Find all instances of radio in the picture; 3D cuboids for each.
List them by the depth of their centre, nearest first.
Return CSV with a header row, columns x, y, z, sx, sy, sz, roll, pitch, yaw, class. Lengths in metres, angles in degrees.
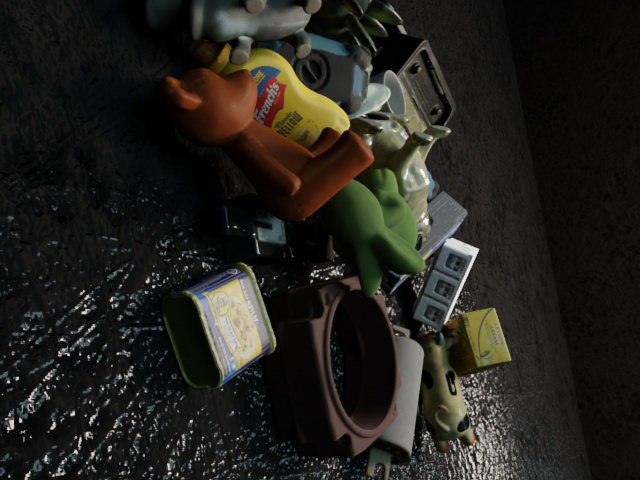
x,y,z,sx,sy,sz,roll,pitch,yaw,class
0.172,-0.268,1.012,0.131,0.073,0.229,-54,145,-3,radio

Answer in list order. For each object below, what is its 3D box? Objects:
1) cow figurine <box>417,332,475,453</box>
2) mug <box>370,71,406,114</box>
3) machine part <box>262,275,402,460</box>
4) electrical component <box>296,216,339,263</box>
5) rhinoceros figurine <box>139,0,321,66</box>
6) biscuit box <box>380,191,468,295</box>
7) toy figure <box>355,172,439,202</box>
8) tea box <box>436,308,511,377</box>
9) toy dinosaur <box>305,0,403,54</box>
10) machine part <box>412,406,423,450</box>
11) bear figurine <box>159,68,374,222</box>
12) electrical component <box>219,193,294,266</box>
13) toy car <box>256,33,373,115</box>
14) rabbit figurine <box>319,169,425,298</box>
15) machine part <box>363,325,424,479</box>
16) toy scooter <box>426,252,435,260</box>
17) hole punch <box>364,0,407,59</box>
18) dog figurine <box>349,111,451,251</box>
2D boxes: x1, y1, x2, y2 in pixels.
x,y,z,sx,sy,sz,roll,pitch,yaw,class
0.203,0.246,0.926,0.127,0.086,0.195,62,18,-44,cow figurine
0.072,-0.213,0.870,0.080,0.107,0.109,63,37,-23,mug
0.023,0.150,0.672,0.201,0.087,0.201,-8,86,-58,machine part
-0.002,-0.002,0.751,0.094,0.021,0.063,17,64,-55,electrical component
-0.090,-0.244,0.568,0.190,0.073,0.112,-12,52,-28,rhinoceros figurine
0.161,0.001,0.887,0.063,0.059,0.203,43,60,15,biscuit box
0.131,-0.107,0.911,0.180,0.089,0.082,15,61,-32,toy figure
0.273,0.194,0.986,0.169,0.068,0.098,109,-30,-69,tea box
0.012,-0.329,0.743,0.198,0.105,0.471,38,9,-4,toy dinosaur
0.138,0.283,0.849,0.139,0.039,0.084,-36,119,-71,machine part
-0.061,-0.116,0.552,0.195,0.132,0.120,48,-2,-17,bear figurine
-0.081,-0.011,0.598,0.119,0.048,0.074,2,76,-58,electrical component
-0.018,-0.221,0.717,0.162,0.103,0.109,0,107,-20,toy car
0.050,-0.011,0.657,0.170,0.121,0.159,24,39,-63,rabbit figurine
0.106,0.229,0.785,0.079,0.079,0.243,55,37,-33,machine part
0.180,-0.030,1.011,0.184,0.075,0.135,-16,91,-61,toy scooter
0.086,-0.386,0.993,0.142,0.092,0.116,35,11,-48,hole punch
0.093,-0.085,0.801,0.121,0.173,0.190,-18,128,-45,dog figurine
